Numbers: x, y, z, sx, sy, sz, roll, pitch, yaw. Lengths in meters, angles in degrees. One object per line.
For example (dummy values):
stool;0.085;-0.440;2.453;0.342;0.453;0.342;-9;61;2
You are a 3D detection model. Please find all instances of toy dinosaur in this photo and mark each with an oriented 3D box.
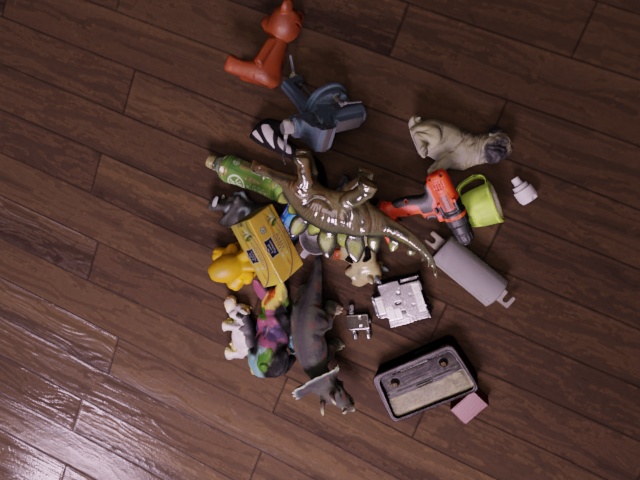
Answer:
toy dinosaur;-0.017;0.225;1.297;0.131;0.192;0.404;-10;97;14
toy dinosaur;0.055;-0.060;1.156;0.472;0.105;0.198;23;118;7

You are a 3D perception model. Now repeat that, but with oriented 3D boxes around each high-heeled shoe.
high-heeled shoe;-0.077;-0.183;1.306;0.145;0.086;0.248;-19;89;20

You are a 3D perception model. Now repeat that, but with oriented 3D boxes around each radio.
radio;0.253;0.334;1.304;0.230;0.073;0.131;-28;91;17

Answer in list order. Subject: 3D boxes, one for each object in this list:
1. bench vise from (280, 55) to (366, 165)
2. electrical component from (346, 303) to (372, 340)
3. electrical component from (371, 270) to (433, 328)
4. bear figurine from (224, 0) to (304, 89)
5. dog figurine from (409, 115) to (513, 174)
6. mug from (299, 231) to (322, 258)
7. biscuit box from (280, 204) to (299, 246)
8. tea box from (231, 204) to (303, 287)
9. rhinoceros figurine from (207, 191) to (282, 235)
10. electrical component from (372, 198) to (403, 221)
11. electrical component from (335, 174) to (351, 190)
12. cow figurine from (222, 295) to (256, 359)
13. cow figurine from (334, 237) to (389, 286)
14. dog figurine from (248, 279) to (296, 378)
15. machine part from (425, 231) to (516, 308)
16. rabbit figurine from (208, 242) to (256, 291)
bench vise;-0.022;-0.303;1.231;0.224;0.128;0.241;-26;61;-20
electrical component;0.099;0.204;1.350;0.063;0.021;0.094;-7;96;15
electrical component;0.193;0.144;1.298;0.134;0.058;0.114;-15;93;17
bear figurine;-0.123;-0.461;1.252;0.132;0.120;0.195;20;102;15
dog figurine;0.310;-0.227;1.187;0.191;0.121;0.172;-26;111;11
mug;-0.003;-0.004;1.299;0.081;0.107;0.109;33;108;7
biscuit box;-0.061;-0.049;1.293;0.059;0.063;0.202;39;129;7
tea box;-0.122;0.013;1.264;0.068;0.098;0.169;-16;108;38
rhinoceros figurine;-0.192;-0.067;1.356;0.190;0.073;0.112;9;102;13
electrical component;0.139;-0.053;1.276;0.102;0.078;0.045;31;61;3
electrical component;0.061;-0.093;1.300;0.075;0.048;0.119;32;104;8
cow figurine;-0.204;0.227;1.409;0.098;0.068;0.167;-1;102;9
cow figurine;0.101;0.027;1.276;0.127;0.085;0.194;16;126;19
dog figurine;-0.122;0.206;1.334;0.109;0.191;0.219;1;115;21
machine part;0.342;0.070;1.237;0.243;0.079;0.079;41;106;4
rabbit figurine;-0.202;0.065;1.330;0.162;0.173;0.121;-15;91;21
